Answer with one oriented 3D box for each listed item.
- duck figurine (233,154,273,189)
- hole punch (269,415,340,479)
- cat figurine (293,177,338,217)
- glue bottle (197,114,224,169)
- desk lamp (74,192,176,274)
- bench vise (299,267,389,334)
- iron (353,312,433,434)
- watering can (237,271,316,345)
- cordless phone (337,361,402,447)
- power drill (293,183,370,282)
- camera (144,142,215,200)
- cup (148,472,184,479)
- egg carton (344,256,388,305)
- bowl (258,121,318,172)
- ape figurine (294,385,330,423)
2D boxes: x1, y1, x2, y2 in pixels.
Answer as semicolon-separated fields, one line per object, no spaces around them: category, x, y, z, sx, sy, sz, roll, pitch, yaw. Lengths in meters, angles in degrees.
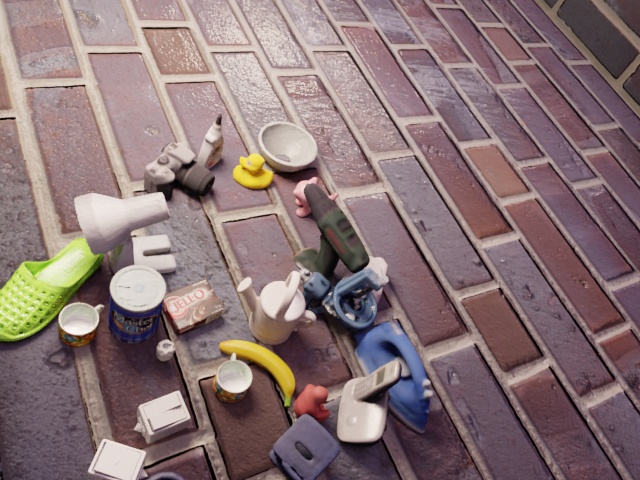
duck figurine;-0.169;-0.187;1.498;0.105;0.086;0.077;14;51;-13
hole punch;-0.029;0.412;1.107;0.108;0.091;0.101;43;51;11
cat figurine;-0.016;-0.113;1.487;0.128;0.117;0.067;8;52;-17
glue bottle;-0.269;-0.253;1.448;0.037;0.173;0.078;32;49;3
desk lamp;-0.398;-0.017;1.190;0.204;0.213;0.117;-9;59;-28
bench vise;0.051;0.122;1.273;0.207;0.219;0.121;17;50;-10
iron;0.185;0.286;1.258;0.119;0.141;0.258;-17;63;-32
watering can;-0.090;0.137;1.219;0.173;0.194;0.101;6;53;-19
cordless phone;0.108;0.331;1.164;0.094;0.185;0.147;17;50;-10
power drill;0.012;0.005;1.351;0.076;0.208;0.229;-30;71;-36
camera;-0.335;-0.163;1.400;0.137;0.100;0.143;32;49;2
cup;-0.272;0.462;0.965;0.091;0.095;0.118;27;49;-2
egg carton;0.108;0.097;1.414;0.107;0.069;0.150;23;50;-5
bowl;-0.096;-0.244;1.579;0.168;0.074;0.167;12;52;-15
ape figurine;-0.010;0.330;1.175;0.076;0.092;0.077;0;55;-23
